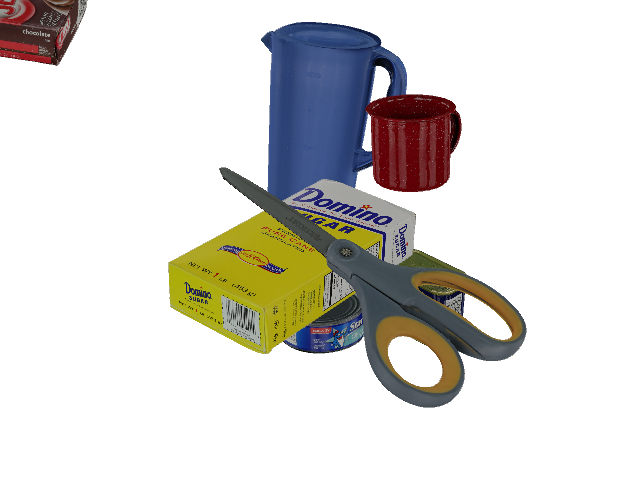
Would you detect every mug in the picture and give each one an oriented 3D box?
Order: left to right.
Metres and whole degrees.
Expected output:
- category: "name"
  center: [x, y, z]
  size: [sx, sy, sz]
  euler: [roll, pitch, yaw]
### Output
- category: "mug"
  center: [0.104, -0.105, 1.124]
  size: [0.117, 0.081, 0.093]
  euler: [-22, 30, -36]

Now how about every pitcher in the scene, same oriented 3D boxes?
- category: "pitcher"
  center: [0.006, -0.139, 1.314]
  size: [0.144, 0.243, 0.149]
  euler: [-5, 26, -23]

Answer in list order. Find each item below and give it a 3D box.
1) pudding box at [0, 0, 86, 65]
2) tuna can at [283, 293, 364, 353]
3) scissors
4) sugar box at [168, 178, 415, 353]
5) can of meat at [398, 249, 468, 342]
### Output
- category: "pudding box"
  center: [-0.246, -0.190, 0.877]
  size: [0.090, 0.039, 0.113]
  euler: [9, 35, -3]
- category: "tuna can"
  center: [0.001, 0.072, 1.013]
  size: [0.086, 0.034, 0.086]
  euler: [-2, 25, 1]
- category: "scissors"
  center: [0.012, 0.026, 0.585]
  size: [0.202, 0.096, 0.016]
  euler: [23, -40, 12]
- category: "sugar box"
  center: [-0.017, 0.013, 0.785]
  size: [0.093, 0.048, 0.175]
  euler: [24, 40, 31]
- category: "can of meat"
  center: [0.123, 0.070, 1.259]
  size: [0.057, 0.084, 0.102]
  euler: [-25, 38, -38]
